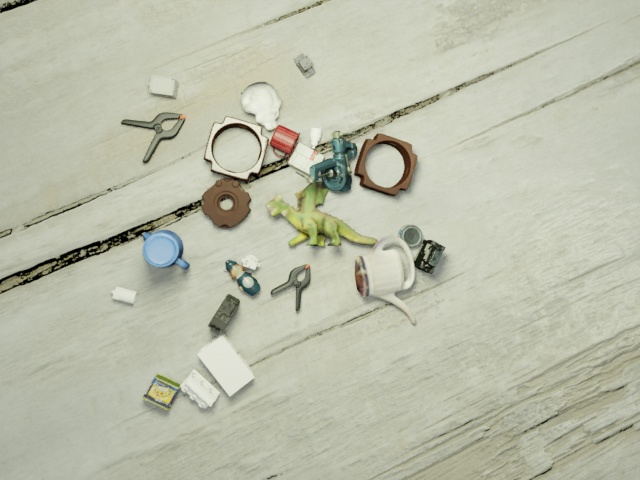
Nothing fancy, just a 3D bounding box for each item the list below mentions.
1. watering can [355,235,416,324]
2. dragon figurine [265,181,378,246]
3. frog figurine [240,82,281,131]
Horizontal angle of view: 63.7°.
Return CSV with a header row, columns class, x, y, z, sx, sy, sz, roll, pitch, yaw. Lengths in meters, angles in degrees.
class,x,y,z,sx,sy,sz,roll,pitch,yaw
watering can,0.241,0.158,1.866,0.225,0.105,0.345,-10,100,-8
dragon figurine,0.006,-0.092,1.838,0.411,0.121,0.244,-1,83,-17
frog figurine,-0.201,-0.463,1.794,0.138,0.121,0.161,-10,81,-27
